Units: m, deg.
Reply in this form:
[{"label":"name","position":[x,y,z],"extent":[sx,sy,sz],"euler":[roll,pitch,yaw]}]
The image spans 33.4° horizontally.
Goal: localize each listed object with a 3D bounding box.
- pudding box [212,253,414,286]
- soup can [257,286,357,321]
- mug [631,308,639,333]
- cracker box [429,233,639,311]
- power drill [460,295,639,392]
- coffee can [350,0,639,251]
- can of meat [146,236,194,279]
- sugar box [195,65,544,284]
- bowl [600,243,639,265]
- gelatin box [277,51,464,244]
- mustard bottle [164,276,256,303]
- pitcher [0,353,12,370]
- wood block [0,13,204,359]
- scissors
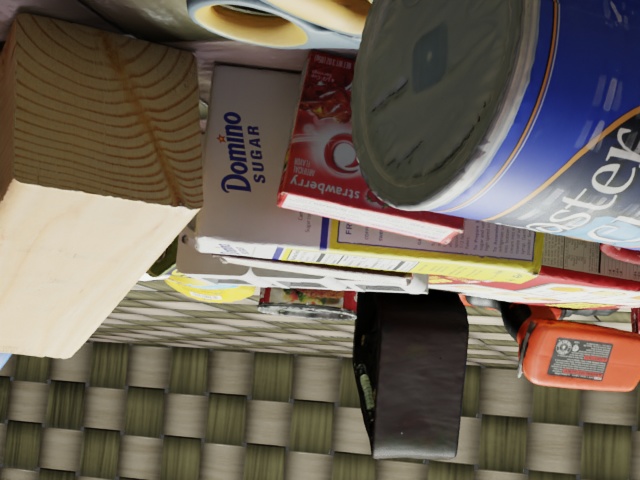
[{"label":"pudding box","position":[0.002,-0.025,0.601],"extent":[0.113,0.090,0.039],"euler":[6,169,9]},{"label":"soup can","position":[-0.005,0.001,0.732],"extent":[0.068,0.102,0.068],"euler":[5,170,1]},{"label":"mug","position":[0.339,0.067,1.013],"extent":[0.081,0.093,0.117],"euler":[-2,-174,12]},{"label":"cracker box","position":[0.159,0.005,0.771],"extent":[0.213,0.072,0.164],"euler":[9,172,-27]},{"label":"power drill","position":[0.217,0.070,0.957],"extent":[0.184,0.057,0.188],"euler":[5,-163,-13]},{"label":"coffee can","position":[0.096,-0.050,0.381],"extent":[0.140,0.103,0.103],"euler":[10,169,-26]},{"label":"can of meat","position":[-0.071,-0.008,0.789],"extent":[0.083,0.057,0.102],"euler":[10,147,-42]},{"label":"sugar box","position":[0.027,-0.032,0.552],"extent":[0.176,0.093,0.048],"euler":[6,168,-3]},{"label":"bowl","position":[0.251,-0.017,0.636],"extent":[0.162,0.055,0.162],"euler":[5,170,1]},{"label":"gelatin box","position":[0.030,-0.044,0.512],"extent":[0.089,0.073,0.030],"euler":[13,166,-6]},{"label":"mustard bottle","position":[-0.115,0.023,1.046],"extent":[0.096,0.058,0.191],"euler":[9,171,2]},{"label":"pitcher","position":[-0.342,0.015,0.781],"extent":[0.242,0.149,0.145],"euler":[30,150,-35]},{"label":"wood block","position":[-0.142,-0.016,0.564],"extent":[0.090,0.091,0.206],"euler":[9,151,-27]},{"label":"scissors","position":[0.024,-0.085,0.471],"extent":[0.096,0.016,0.201],"euler":[-1,169,36]}]
